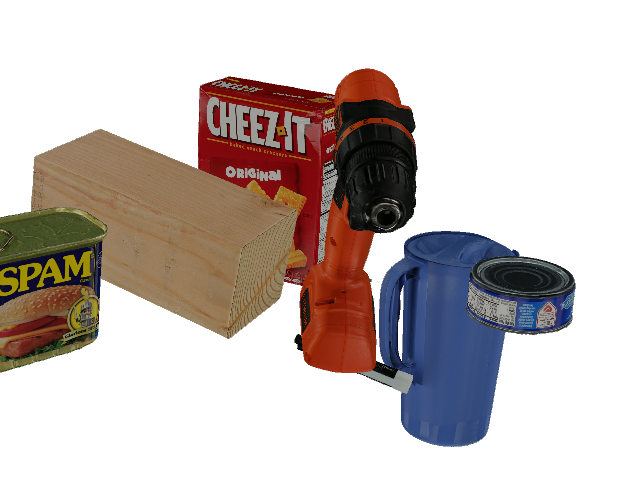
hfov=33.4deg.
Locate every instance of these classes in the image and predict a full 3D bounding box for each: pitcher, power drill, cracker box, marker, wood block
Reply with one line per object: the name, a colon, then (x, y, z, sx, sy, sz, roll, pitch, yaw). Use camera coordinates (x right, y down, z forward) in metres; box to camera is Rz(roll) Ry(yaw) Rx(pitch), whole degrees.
pitcher: (0.148, 0.119, 1.269, 0.149, 0.243, 0.145, 7, 18, 11)
power drill: (0.027, -0.004, 0.730, 0.057, 0.188, 0.184, 8, 31, -5)
cracker box: (-0.058, -0.066, 1.218, 0.164, 0.214, 0.072, 14, 24, 26)
marker: (0.031, 0.117, 1.036, 0.121, 0.020, 0.020, 21, 5, 13)
wood block: (-0.135, -0.010, 0.902, 0.206, 0.090, 0.090, 23, 30, 20)

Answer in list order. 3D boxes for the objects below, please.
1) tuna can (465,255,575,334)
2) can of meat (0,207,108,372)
tuna can: (0.162, 0.043, 0.862, 0.086, 0.034, 0.086, 1, 21, -1)
can of meat: (-0.193, 0.032, 0.701, 0.101, 0.084, 0.058, -14, 30, -41)
